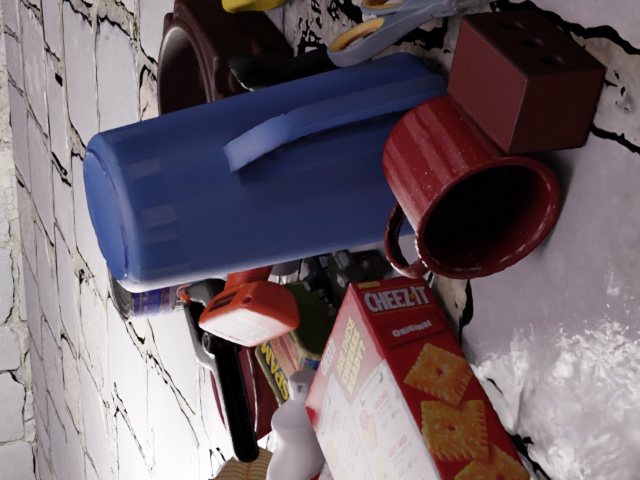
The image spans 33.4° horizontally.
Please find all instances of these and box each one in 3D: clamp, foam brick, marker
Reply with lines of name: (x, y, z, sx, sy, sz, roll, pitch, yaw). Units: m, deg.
clamp: (-0.033, -0.118, 0.816, 0.120, 0.171, 0.039, -31, 87, 55)
foam brick: (0.116, -0.092, 0.615, 0.078, 0.052, 0.051, -124, 34, -45)
marker: (-0.006, 0.001, 0.979, 0.020, 0.020, 0.121, 132, 126, -61)
clamp: (-0.094, 0.108, 1.050, 0.210, 0.036, 0.164, -144, 57, -59)

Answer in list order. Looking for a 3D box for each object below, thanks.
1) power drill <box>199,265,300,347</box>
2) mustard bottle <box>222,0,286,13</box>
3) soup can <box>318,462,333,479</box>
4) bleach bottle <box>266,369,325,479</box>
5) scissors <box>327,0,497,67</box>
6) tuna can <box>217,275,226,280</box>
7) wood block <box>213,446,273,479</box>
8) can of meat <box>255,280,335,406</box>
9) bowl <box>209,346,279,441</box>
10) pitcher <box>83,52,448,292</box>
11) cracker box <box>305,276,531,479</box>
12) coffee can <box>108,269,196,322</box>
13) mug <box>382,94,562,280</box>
power drill: (-0.032, -0.012, 0.896, 0.185, 0.057, 0.187, -30, 39, 57)
mustard bottle: (-0.068, -0.307, 0.967, 0.096, 0.058, 0.191, -153, 57, -78)
soup can: (0.019, 0.241, 0.893, 0.069, 0.068, 0.102, 21, 90, 64)
bleach bottle: (-0.011, 0.237, 0.952, 0.068, 0.102, 0.251, 23, 123, 52)
scissors: (0.067, -0.142, 0.689, 0.016, 0.096, 0.202, 50, 172, -25)
tuna can: (-0.107, 0.002, 1.130, 0.034, 0.086, 0.086, 129, 129, -59)
wood block: (-0.069, 0.318, 1.093, 0.090, 0.090, 0.206, 22, 131, 18)
can of meat: (-0.014, 0.100, 0.985, 0.102, 0.057, 0.084, -120, 33, -41)
bowl: (-0.070, 0.140, 1.129, 0.162, 0.055, 0.162, 172, 90, -67)
pitcher: (-0.030, -0.048, 0.728, 0.145, 0.242, 0.149, 45, 144, 50)
cracker box: (0.070, 0.158, 0.789, 0.164, 0.072, 0.214, 109, 146, -46)
coffee can: (-0.155, 0.030, 1.184, 0.103, 0.140, 0.103, 171, 90, -67)
mug: (0.081, -0.028, 0.662, 0.117, 0.093, 0.081, -52, 39, 24)
